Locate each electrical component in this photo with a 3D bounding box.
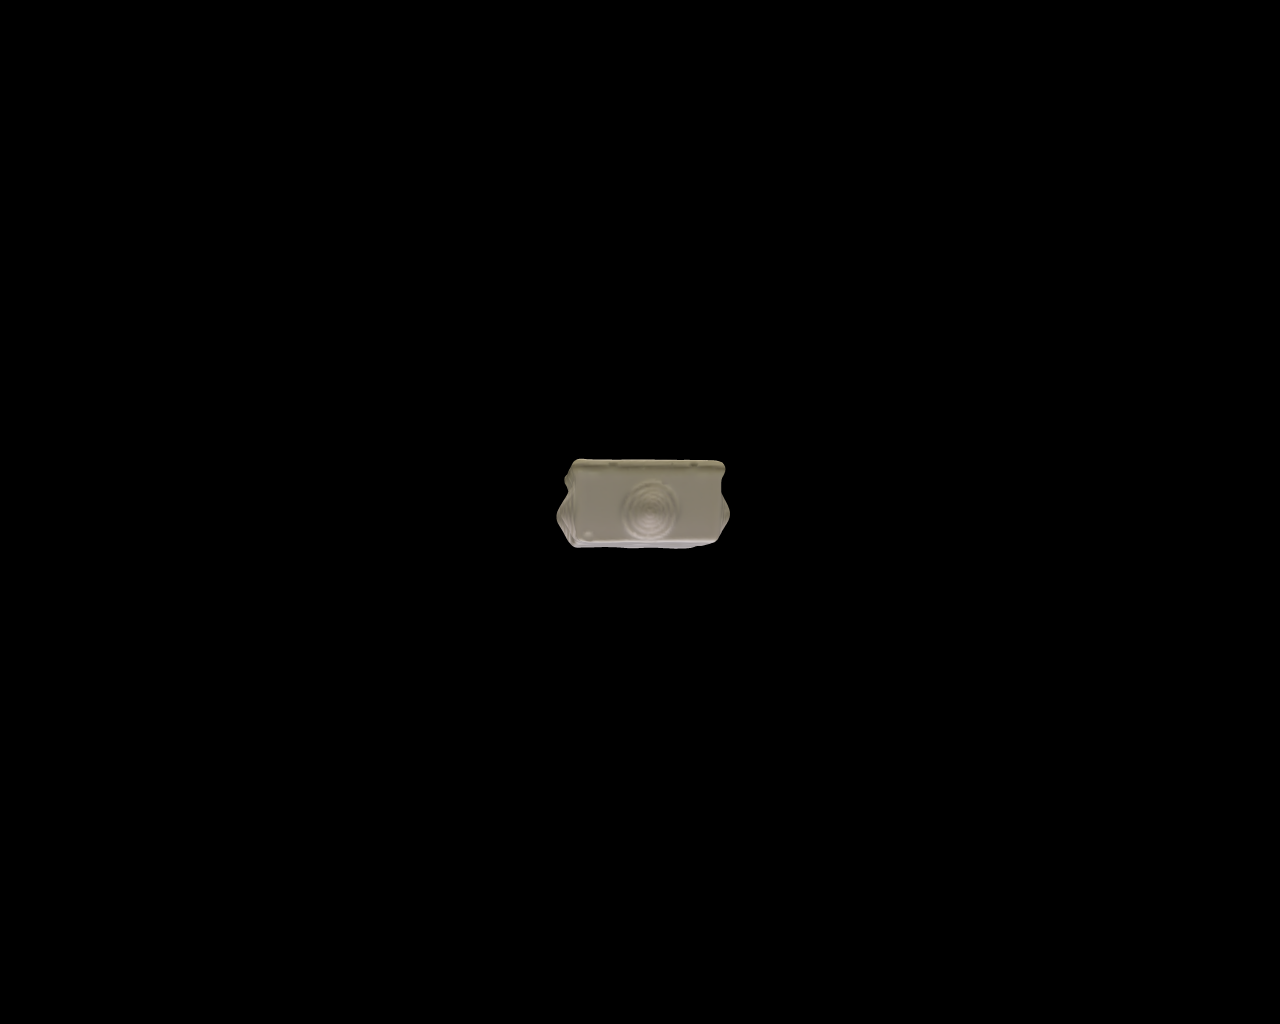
[{"bbox_3d":[0.001,-0.003,0.650,0.100,0.048,0.099,1,-4,-7],"label":"electrical component"}]
